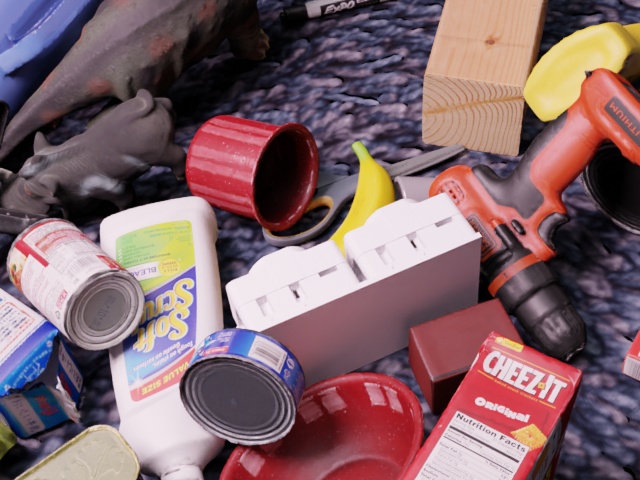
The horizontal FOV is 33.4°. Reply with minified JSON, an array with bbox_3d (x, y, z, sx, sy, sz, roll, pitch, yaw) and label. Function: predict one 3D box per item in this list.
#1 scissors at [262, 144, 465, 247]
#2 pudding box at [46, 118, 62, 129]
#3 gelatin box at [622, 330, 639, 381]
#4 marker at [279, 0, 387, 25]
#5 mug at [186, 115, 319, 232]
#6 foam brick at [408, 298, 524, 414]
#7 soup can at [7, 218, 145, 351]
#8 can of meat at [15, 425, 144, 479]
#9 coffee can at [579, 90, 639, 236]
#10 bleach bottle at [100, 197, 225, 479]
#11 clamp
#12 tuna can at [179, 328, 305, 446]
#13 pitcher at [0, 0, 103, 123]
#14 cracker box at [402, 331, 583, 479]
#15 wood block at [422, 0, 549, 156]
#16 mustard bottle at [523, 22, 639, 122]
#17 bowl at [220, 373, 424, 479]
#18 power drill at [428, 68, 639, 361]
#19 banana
[{"bbox_3d":[0.025,-0.061,0.968,0.201,0.016,0.096,-33,56,-19],"label":"scissors"},{"bbox_3d":[-0.287,-0.168,1.069,0.090,0.039,0.113,10,54,13],"label":"pudding box"},{"bbox_3d":[0.287,0.087,0.815,0.089,0.030,0.073,24,57,22],"label":"gelatin box"},{"bbox_3d":[0.017,-0.246,1.110,0.121,0.020,0.020,-15,52,-5],"label":"marker"},{"bbox_3d":[-0.053,-0.065,0.920,0.082,0.093,0.117,16,28,33],"label":"mug"},{"bbox_3d":[0.111,0.089,0.818,0.078,0.053,0.051,-18,53,-9],"label":"foam brick"},{"bbox_3d":[-0.188,0.033,0.820,0.068,0.068,0.102,-37,43,-21],"label":"soup can"},{"bbox_3d":[-0.168,0.191,0.749,0.102,0.084,0.057,-35,57,-20],"label":"can of meat"},{"bbox_3d":[0.300,-0.084,0.901,0.103,0.103,0.140,31,62,26],"label":"coffee can"},{"bbox_3d":[-0.114,0.086,0.841,0.102,0.068,0.251,-12,54,-3],"label":"bleach bottle"},{"bbox_3d":[-0.286,-0.023,0.899,0.039,0.172,0.120,-2,57,-44],"label":"clamp"},{"bbox_3d":[-0.054,0.104,0.757,0.086,0.086,0.033,8,38,12],"label":"tuna can"},{"bbox_3d":[-0.293,-0.188,0.979,0.145,0.149,0.242,28,65,3],"label":"pitcher"},{"bbox_3d":[0.082,0.188,0.674,0.072,0.164,0.213,25,59,21],"label":"cracker box"},{"bbox_3d":[0.161,-0.189,1.007,0.091,0.090,0.206,10,54,12],"label":"wood block"},{"bbox_3d":[0.255,-0.152,0.945,0.058,0.096,0.191,54,33,12],"label":"mustard bottle"},{"bbox_3d":[0.009,0.168,0.743,0.162,0.055,0.162,-24,29,14],"label":"bowl"},{"bbox_3d":[0.195,-0.025,0.829,0.188,0.057,0.184,-43,68,22],"label":"power drill"},{"bbox_3d":[0.011,0.005,0.902,0.070,0.037,0.197,22,63,26],"label":"banana"}]
